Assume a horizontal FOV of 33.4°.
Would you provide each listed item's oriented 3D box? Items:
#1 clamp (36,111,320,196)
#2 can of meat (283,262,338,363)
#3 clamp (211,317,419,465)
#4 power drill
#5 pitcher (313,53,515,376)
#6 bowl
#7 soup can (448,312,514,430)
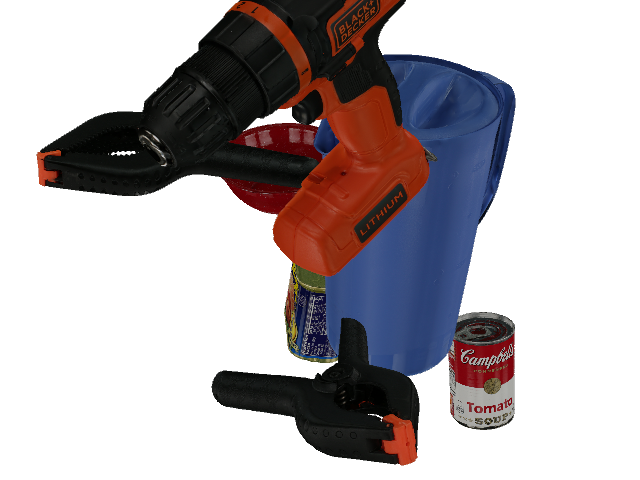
[{"bbox_3d":[-0.113,-0.071,0.836,0.209,0.036,0.165,-19,44,-29],"label":"clamp"},{"bbox_3d":[-0.002,0.054,1.004,0.057,0.084,0.102,5,29,-8],"label":"can of meat"},{"bbox_3d":[0.001,0.103,0.698,0.120,0.039,0.172,-24,21,-13],"label":"clamp"},{"bbox_3d":[-0.005,-0.062,0.573,0.057,0.184,0.187,36,-22,29],"label":"power drill"},{"bbox_3d":[0.071,-0.017,0.843,0.149,0.243,0.145,5,36,4],"label":"pitcher"},{"bbox_3d":[-0.045,-0.078,1.276,0.162,0.055,0.162,-2,35,1],"label":"bowl"},{"bbox_3d":[0.165,0.134,1.095,0.068,0.102,0.068,-4,22,1],"label":"soup can"}]
